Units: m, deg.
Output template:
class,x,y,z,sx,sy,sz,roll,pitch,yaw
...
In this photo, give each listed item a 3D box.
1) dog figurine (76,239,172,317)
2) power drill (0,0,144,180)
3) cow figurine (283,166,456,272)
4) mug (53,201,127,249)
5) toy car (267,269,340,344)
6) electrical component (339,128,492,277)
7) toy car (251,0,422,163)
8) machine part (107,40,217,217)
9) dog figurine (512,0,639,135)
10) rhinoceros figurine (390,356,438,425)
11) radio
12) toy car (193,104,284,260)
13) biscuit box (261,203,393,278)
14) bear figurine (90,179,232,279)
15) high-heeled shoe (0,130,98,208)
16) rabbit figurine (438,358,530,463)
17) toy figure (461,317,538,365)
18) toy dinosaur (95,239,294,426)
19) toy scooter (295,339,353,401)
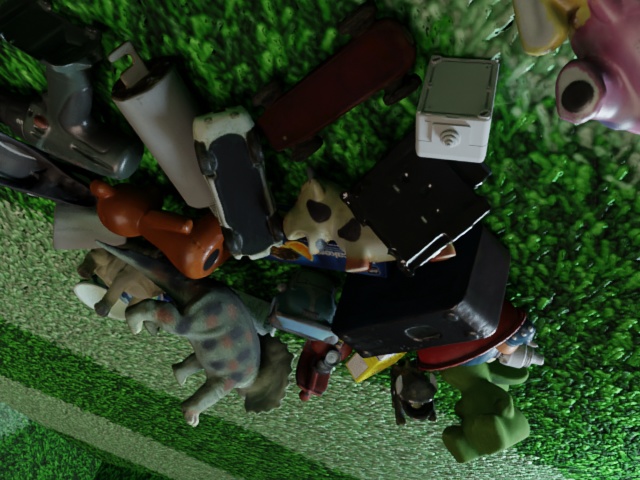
class,x,y,z,sx,sy,sz,roll,pitch,yaw
dog figurine,-0.287,0.025,0.894,0.190,0.172,0.121,-36,165,11
power drill,-0.322,-0.174,0.634,0.232,0.086,0.207,30,140,2
cow figurine,0.051,-0.026,0.627,0.195,0.127,0.085,-7,171,11
mug,-0.361,-0.023,0.852,0.107,0.080,0.110,6,-175,-20
toy car,-0.018,0.098,0.824,0.109,0.103,0.161,20,169,-4
electrical component,0.104,-0.045,0.551,0.115,0.134,0.058,48,-179,5
toy car,0.010,-0.147,0.530,0.202,0.053,0.089,-24,110,46
machine part,-0.164,-0.121,0.632,0.079,0.079,0.242,0,139,26
dog figurine,0.253,-0.138,0.392,0.219,0.191,0.108,2,156,-38
rhinoceros figurine,0.159,0.251,0.909,0.073,0.112,0.190,-3,176,3
radio,0.123,0.072,0.698,0.073,0.131,0.230,40,140,-23
toy car,-0.092,-0.059,0.630,0.073,0.056,0.201,-17,129,-7
biscuit box,-0.001,-0.002,0.722,0.203,0.059,0.062,8,143,17
bear figurine,-0.217,-0.033,0.766,0.196,0.132,0.120,32,146,14
high-heeled shoe,-0.407,-0.093,0.705,0.145,0.248,0.086,39,101,9
rabbit figurine,0.261,0.243,0.860,0.159,0.170,0.121,-14,156,-24
toy figure,0.253,0.142,0.790,0.064,0.058,0.154,23,143,-22
toy dinosaur,-0.165,0.140,0.830,0.192,0.131,0.404,-26,120,-9
toy scooter,0.004,0.202,0.927,0.075,0.135,0.183,26,143,-6
